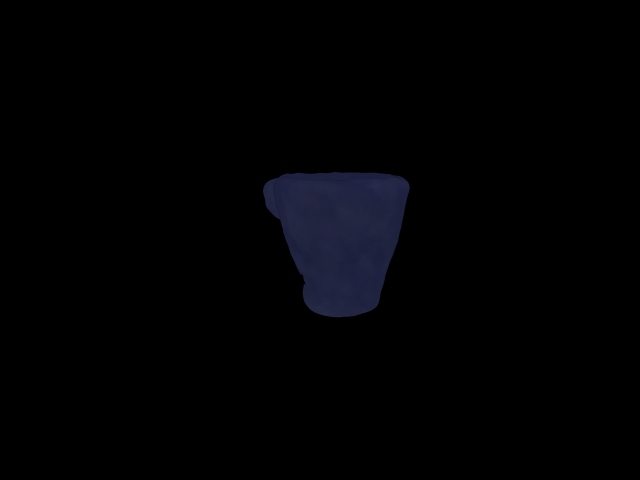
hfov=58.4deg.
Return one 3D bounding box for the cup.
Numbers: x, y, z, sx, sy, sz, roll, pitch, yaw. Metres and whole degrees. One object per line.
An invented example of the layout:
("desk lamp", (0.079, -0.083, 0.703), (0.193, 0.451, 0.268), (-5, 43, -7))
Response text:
("cup", (0.004, 0.001, 0.400), (0.117, 0.095, 0.092), (8, 13, 39))
